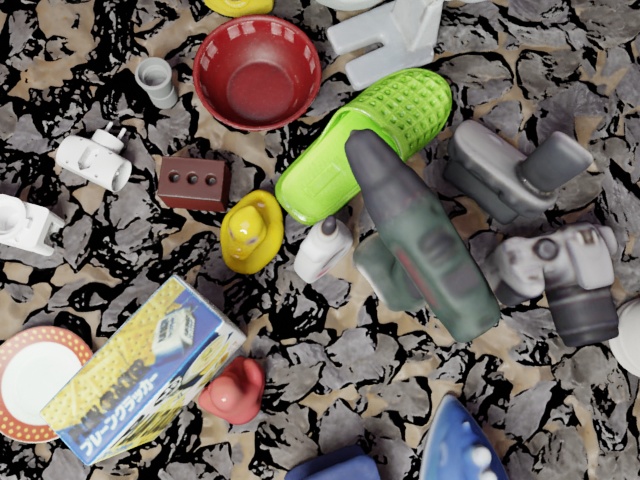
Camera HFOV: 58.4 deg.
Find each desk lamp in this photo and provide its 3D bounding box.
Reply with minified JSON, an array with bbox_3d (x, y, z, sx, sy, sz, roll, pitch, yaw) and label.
[{"bbox_3d":[0.123,-0.299,0.688,0.203,0.213,0.118,-25,79,-8],"label":"desk lamp"}]

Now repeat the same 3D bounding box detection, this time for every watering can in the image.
[{"bbox_3d":[0.409,0.107,0.613,0.101,0.194,0.173,-17,78,-6],"label":"watering can"}]

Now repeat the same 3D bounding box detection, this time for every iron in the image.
[{"bbox_3d":[0.167,0.292,0.586,0.118,0.141,0.258,-7,77,-4],"label":"iron"}]

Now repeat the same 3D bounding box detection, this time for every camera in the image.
[{"bbox_3d":[0.286,0.055,0.668,0.143,0.101,0.137,-11,77,-5],"label":"camera"}]

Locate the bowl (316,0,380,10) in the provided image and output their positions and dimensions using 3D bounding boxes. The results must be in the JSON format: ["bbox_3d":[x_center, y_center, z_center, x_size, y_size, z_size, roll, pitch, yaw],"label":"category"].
[{"bbox_3d":[0.038,-0.374,0.773,0.167,0.075,0.167,1,77,-2],"label":"bowl"}]

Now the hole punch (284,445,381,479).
[{"bbox_3d":[0.022,0.283,0.608,0.109,0.091,0.101,-20,78,-7],"label":"hole punch"}]

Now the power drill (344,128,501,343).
[{"bbox_3d":[0.092,0.008,0.616,0.076,0.208,0.229,-35,80,-9],"label":"power drill"}]

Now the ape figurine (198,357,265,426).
[{"bbox_3d":[-0.098,0.167,0.630,0.078,0.092,0.076,-14,77,-5],"label":"ape figurine"}]

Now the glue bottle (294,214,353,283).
[{"bbox_3d":[0.006,0.002,0.632,0.037,0.173,0.078,43,79,8],"label":"glue bottle"}]

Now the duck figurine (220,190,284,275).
[{"bbox_3d":[-0.083,-0.016,0.677,0.077,0.086,0.104,19,77,2],"label":"duck figurine"}]

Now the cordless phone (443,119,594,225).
[{"bbox_3d":[0.227,-0.102,0.660,0.147,0.185,0.094,36,78,6],"label":"cordless phone"}]
